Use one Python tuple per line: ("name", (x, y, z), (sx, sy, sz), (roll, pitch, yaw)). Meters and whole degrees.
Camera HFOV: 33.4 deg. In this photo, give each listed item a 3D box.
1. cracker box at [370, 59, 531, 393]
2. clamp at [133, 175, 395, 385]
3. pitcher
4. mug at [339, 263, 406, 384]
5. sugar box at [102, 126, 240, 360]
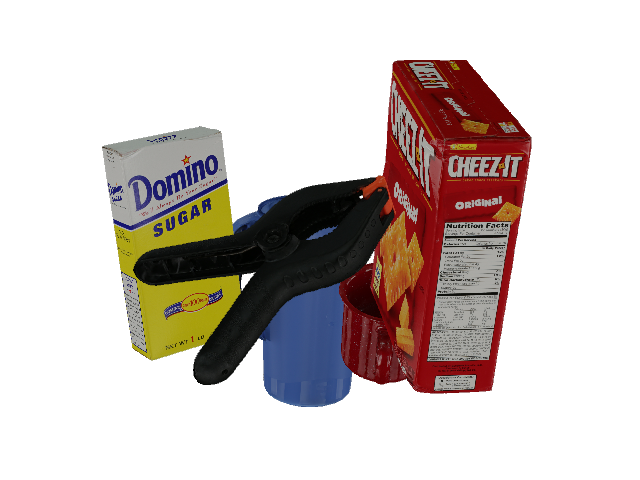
("cracker box", (0.092, -0.013, 0.832), (0.072, 0.214, 0.164), (-2, 29, -10))
("clamp", (-0.026, 0.019, 0.658), (0.171, 0.120, 0.039), (-26, -41, -1))
("pitcher", (-0.022, 0.072, 1.280), (0.149, 0.243, 0.144), (10, 18, 25))
("mug", (0.061, 0.087, 0.999), (0.093, 0.081, 0.117), (4, 34, 1))
("sugar box", (-0.119, 0.001, 0.882), (0.093, 0.176, 0.048), (-16, 21, -30))
